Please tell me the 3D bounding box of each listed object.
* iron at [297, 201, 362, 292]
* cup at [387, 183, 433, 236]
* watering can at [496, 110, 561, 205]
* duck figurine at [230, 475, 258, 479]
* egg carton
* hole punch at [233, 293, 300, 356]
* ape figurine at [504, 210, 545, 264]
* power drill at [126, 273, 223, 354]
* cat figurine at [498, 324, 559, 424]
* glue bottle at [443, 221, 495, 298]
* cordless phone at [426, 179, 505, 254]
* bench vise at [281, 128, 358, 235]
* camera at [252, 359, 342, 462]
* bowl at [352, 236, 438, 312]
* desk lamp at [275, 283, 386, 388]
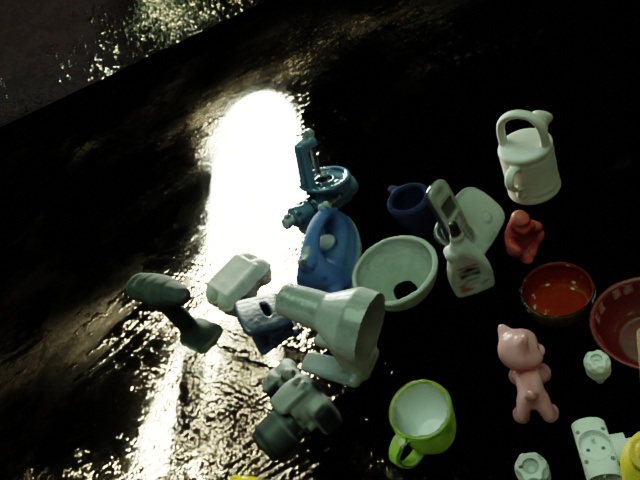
[{"bbox_3d":[0.011,0.004,1.182,0.118,0.142,0.258,-8,45,25],"label":"iron"},{"bbox_3d":[0.186,-0.060,1.176,0.092,0.095,0.117,-38,40,-8],"label":"cup"},{"bbox_3d":[0.391,-0.173,1.087,0.100,0.195,0.173,-7,46,27],"label":"watering can"},{"bbox_3d":[-0.101,0.400,0.887,0.104,0.086,0.078,15,58,41],"label":"duck figurine"},{"bbox_3d":[-0.179,0.095,1.263,0.107,0.070,0.150,22,62,44],"label":"egg carton"},{"bbox_3d":[-0.108,0.153,1.142,0.101,0.091,0.108,-34,40,-3],"label":"hole punch"},{"bbox_3d":[0.361,-0.015,1.023,0.078,0.092,0.076,-28,40,4],"label":"ape figurine"},{"bbox_3d":[-0.293,0.143,1.176,0.228,0.209,0.076,11,56,39],"label":"power drill"},{"bbox_3d":[0.298,0.186,0.835,0.067,0.118,0.128,-14,43,19],"label":"cat figurine"},{"bbox_3d":[0.247,0.029,0.985,0.078,0.174,0.037,-24,40,9],"label":"glue bottle"},{"bbox_3d":[0.262,-0.059,1.057,0.093,0.186,0.148,14,57,41],"label":"cordless phone"},{"bbox_3d":[-0.011,-0.121,1.263,0.121,0.220,0.207,3,50,34],"label":"bench vise"},{"bbox_3d":[-0.059,0.288,0.965,0.137,0.101,0.142,-42,41,-13],"label":"camera"},{"bbox_3d":[0.149,0.075,1.076,0.167,0.075,0.167,-17,42,16],"label":"bowl"},{"bbox_3d":[0.026,0.156,0.960,0.202,0.214,0.118,5,52,36],"label":"desk lamp"}]
